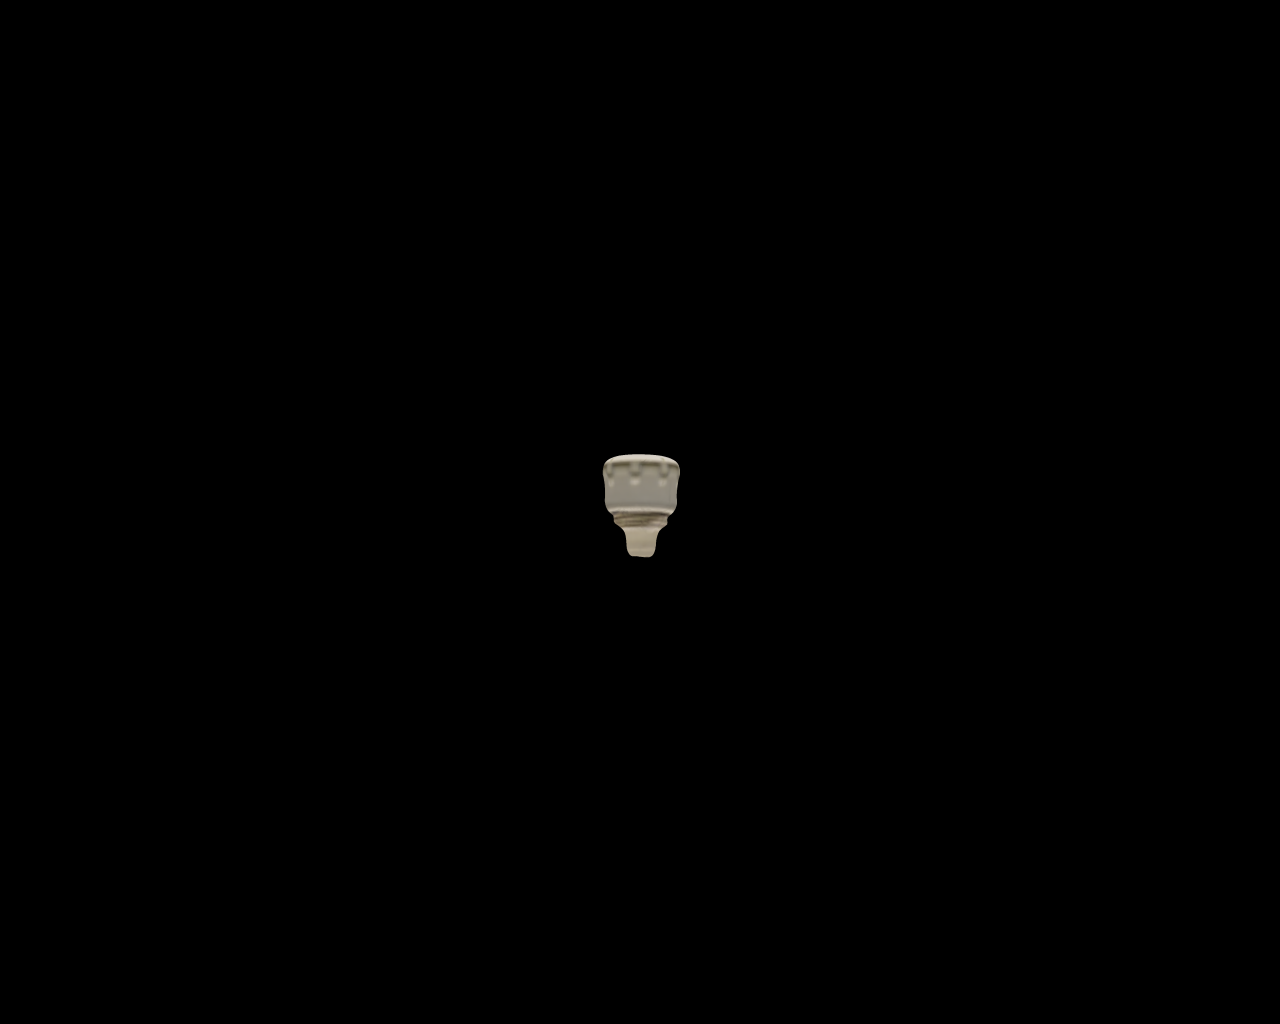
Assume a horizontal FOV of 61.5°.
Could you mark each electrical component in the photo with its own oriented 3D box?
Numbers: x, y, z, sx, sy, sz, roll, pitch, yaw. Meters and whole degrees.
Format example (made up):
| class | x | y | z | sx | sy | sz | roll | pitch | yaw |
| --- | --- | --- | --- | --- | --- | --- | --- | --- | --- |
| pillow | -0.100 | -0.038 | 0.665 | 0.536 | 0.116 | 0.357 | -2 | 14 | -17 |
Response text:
| class | x | y | z | sx | sy | sz | roll | pitch | yaw |
| --- | --- | --- | --- | --- | --- | --- | --- | --- | --- |
| electrical component | 0.001 | -0.003 | 0.650 | 0.048 | 0.062 | 0.048 | 0 | -5 | 0 |
